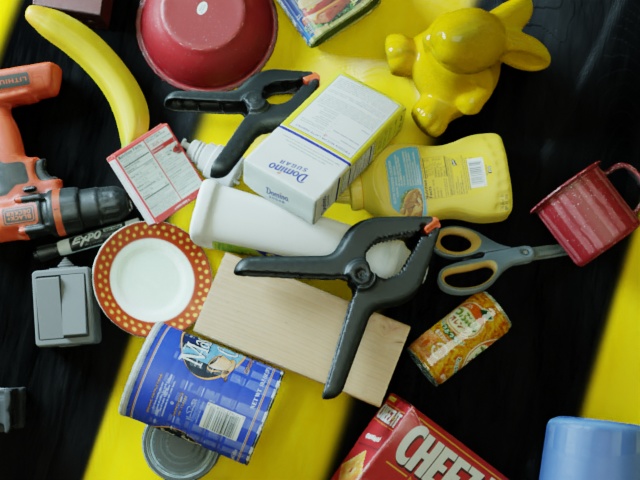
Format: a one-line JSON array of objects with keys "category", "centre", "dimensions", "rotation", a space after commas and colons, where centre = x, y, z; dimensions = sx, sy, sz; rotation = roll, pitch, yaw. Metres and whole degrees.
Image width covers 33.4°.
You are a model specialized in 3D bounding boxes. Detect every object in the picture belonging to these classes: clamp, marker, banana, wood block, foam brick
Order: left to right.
[{"category": "foam brick", "centre": [-0.272, -0.269, 1.180], "dimensions": [0.078, 0.053, 0.051], "rotation": [8, 84, 0]}, {"category": "marker", "centre": [-0.254, 0.001, 1.169], "dimensions": [0.121, 0.020, 0.020], "rotation": [-16, 85, -3]}, {"category": "banana", "centre": [-0.241, -0.179, 1.164], "dimensions": [0.069, 0.037, 0.198], "rotation": [-38, 98, -45]}, {"category": "clamp", "centre": [-0.082, -0.147, 1.167], "dimensions": [0.171, 0.039, 0.120], "rotation": [-33, 72, -23]}, {"category": "wood block", "centre": [-0.020, 0.095, 1.129], "dimensions": [0.206, 0.090, 0.091], "rotation": [22, 84, 1]}, {"category": "clamp", "centre": [0.029, 0.034, 1.075], "dimensions": [0.210, 0.036, 0.164], "rotation": [-41, 87, -14]}]

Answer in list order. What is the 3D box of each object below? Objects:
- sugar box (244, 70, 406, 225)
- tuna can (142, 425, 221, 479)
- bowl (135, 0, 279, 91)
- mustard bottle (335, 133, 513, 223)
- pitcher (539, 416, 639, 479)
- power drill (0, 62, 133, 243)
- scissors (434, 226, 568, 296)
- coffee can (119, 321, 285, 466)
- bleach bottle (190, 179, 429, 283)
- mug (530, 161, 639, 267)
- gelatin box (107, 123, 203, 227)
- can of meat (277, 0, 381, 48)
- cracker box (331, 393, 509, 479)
[{"category": "sugar box", "centre": [0.006, -0.101, 1.126], "dimensions": [0.093, 0.048, 0.176], "rotation": [31, 57, 18]}, {"category": "tuna can", "centre": [-0.147, 0.216, 1.142], "dimensions": [0.086, 0.034, 0.086], "rotation": [0, 84, -1]}, {"category": "bowl", "centre": [-0.127, -0.246, 1.180], "dimensions": [0.162, 0.055, 0.162], "rotation": [0, 84, -1]}, {"category": "mustard bottle", "centre": [0.107, -0.059, 1.163], "dimensions": [0.191, 0.058, 0.096], "rotation": [-6, 76, -2]}, {"category": "pitcher", "centre": [0.268, 0.308, 1.102], "dimensions": [0.149, 0.145, 0.243], "rotation": [10, 80, -13]}, {"category": "power drill", "centre": [-0.305, -0.094, 1.159], "dimensions": [0.184, 0.057, 0.187], "rotation": [-9, 83, -5]}, {"category": "scissors", "centre": [0.208, 0.005, 1.176], "dimensions": [0.201, 0.016, 0.096], "rotation": [-21, 58, -21]}, {"category": "coffee can", "centre": [-0.119, 0.155, 1.083], "dimensions": [0.140, 0.103, 0.103], "rotation": [22, 84, 0]}, {"category": "bleach bottle", "centre": [-0.007, 0.001, 1.132], "dimensions": [0.251, 0.102, 0.068], "rotation": [14, 82, 0]}, {"category": "mug", "centre": [0.296, -0.032, 1.140], "dimensions": [0.117, 0.093, 0.081], "rotation": [-37, 81, 11]}, {"category": "gelatin box", "centre": [-0.176, -0.071, 1.153], "dimensions": [0.073, 0.030, 0.089], "rotation": [-37, 101, -26]}, {"category": "can of meat", "centre": [0.006, -0.274, 1.186], "dimensions": [0.102, 0.057, 0.084], "rotation": [-34, 89, -4]}, {"category": "cracker box", "centre": [0.082, 0.294, 1.097], "dimensions": [0.164, 0.072, 0.213], "rotation": [38, 84, -16]}]
